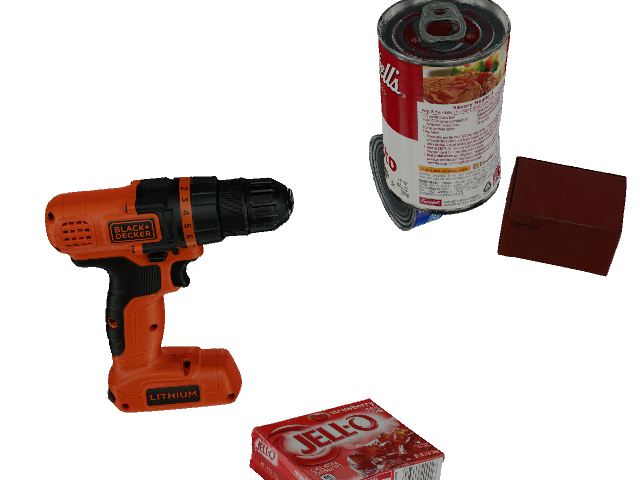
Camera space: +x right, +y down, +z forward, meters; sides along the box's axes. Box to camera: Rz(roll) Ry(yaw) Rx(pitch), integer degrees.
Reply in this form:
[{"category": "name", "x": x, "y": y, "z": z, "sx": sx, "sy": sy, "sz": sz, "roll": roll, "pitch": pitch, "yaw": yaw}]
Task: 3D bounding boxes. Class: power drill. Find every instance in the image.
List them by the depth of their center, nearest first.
[{"category": "power drill", "x": -0.107, "y": 0.039, "z": 0.826, "sx": 0.184, "sy": 0.188, "sz": 0.057, "roll": -4, "pitch": 26, "yaw": 0}]

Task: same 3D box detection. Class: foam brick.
[{"category": "foam brick", "x": 0.167, "y": -0.017, "z": 0.737, "sx": 0.078, "sy": 0.051, "sz": 0.053, "roll": 12, "pitch": -36, "yaw": 8}]

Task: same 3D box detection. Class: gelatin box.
[{"category": "gelatin box", "x": 0.015, "y": 0.127, "z": 0.619, "sx": 0.089, "sy": 0.030, "sz": 0.073, "roll": -7, "pitch": 23, "yaw": -34}]

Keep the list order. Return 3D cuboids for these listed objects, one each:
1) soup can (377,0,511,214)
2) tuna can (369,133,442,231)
[{"category": "soup can", "x": 0.067, "y": -0.073, "z": 0.577, "sx": 0.068, "sy": 0.102, "sz": 0.068, "roll": -3, "pitch": 43, "yaw": 3}, {"category": "tuna can", "x": 0.074, "y": -0.054, "z": 0.907, "sx": 0.033, "sy": 0.086, "sz": 0.086, "roll": -20, "pitch": 5, "yaw": -13}]
